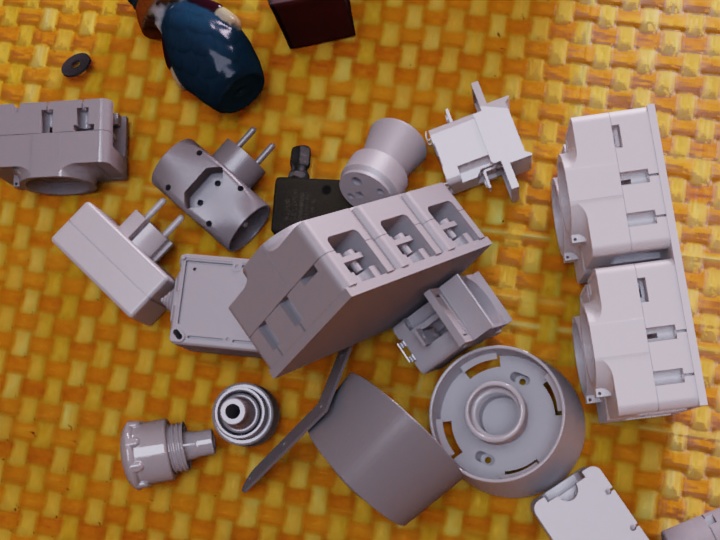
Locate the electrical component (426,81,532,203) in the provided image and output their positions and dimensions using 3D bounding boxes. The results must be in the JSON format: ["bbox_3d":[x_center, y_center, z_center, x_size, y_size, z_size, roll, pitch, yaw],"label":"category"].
[{"bbox_3d":[0.083,-0.085,0.756,0.064,0.042,0.081,-21,78,6],"label":"electrical component"}]

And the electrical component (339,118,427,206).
[{"bbox_3d":[0.016,-0.072,0.749,0.045,0.045,0.055,25,57,10],"label":"electrical component"}]

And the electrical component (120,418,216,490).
[{"bbox_3d":[-0.131,0.123,0.738,0.062,0.048,0.048,-10,78,-2],"label":"electrical component"}]

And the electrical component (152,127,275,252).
[{"bbox_3d":[-0.095,-0.067,0.769,0.077,0.043,0.079,41,86,12],"label":"electrical component"}]

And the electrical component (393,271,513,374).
[{"bbox_3d":[0.060,0.036,0.722,0.064,0.081,0.042,-37,77,21],"label":"electrical component"}]

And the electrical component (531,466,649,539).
[{"bbox_3d":[0.154,0.176,0.691,0.050,0.055,0.089,-34,78,-1],"label":"electrical component"}]

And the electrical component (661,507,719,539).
[{"bbox_3d":[0.223,0.183,0.684,0.047,0.055,0.055,-20,78,6],"label":"electrical component"}]

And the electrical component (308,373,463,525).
[{"bbox_3d":[0.016,0.114,0.696,0.099,0.099,0.064,45,93,12],"label":"electrical component"}]

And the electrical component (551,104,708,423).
[{"bbox_3d":[0.168,0.002,0.698,0.060,0.105,0.186,-8,78,5],"label":"electrical component"}]

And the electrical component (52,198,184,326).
[{"bbox_3d":[-0.158,-0.017,0.765,0.083,0.047,0.075,42,86,12],"label":"electrical component"}]

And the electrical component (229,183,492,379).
[{"bbox_3d":[0.000,0.000,0.683,0.061,0.150,0.089,54,129,14],"label":"electrical component"}]

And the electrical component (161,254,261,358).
[{"bbox_3d":[-0.088,0.027,0.742,0.096,0.061,0.061,5,80,7],"label":"electrical component"}]

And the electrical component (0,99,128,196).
[{"bbox_3d":[-0.219,-0.088,0.783,0.089,0.050,0.055,-2,79,6],"label":"electrical component"}]

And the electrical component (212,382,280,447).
[{"bbox_3d":[-0.079,0.097,0.727,0.043,0.062,0.043,-1,79,6],"label":"electrical component"}]

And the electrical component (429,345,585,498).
[{"bbox_3d":[0.097,0.100,0.720,0.099,0.064,0.099,-6,72,17],"label":"electrical component"}]
